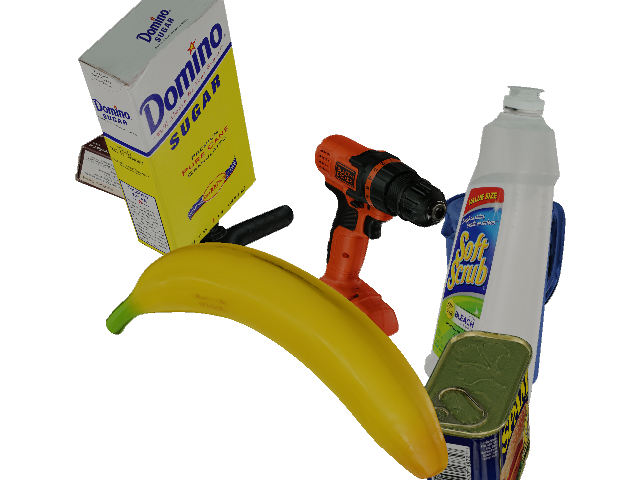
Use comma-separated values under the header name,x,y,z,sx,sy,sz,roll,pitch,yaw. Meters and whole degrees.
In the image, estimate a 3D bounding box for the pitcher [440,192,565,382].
name,x,y,z,sx,sy,sz,roll,pitch,yaw
pitcher,0.230,0.062,1.340,0.149,0.243,0.145,1,21,11

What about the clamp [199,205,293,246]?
name,x,y,z,sx,sy,sz,roll,pitch,yaw
clamp,-0.108,0.000,1.218,0.120,0.039,0.171,-1,35,25

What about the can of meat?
name,x,y,z,sx,sy,sz,roll,pitch,yaw
can of meat,0.102,0.122,0.686,0.058,0.084,0.102,6,32,23

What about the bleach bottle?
name,x,y,z,sx,sy,sz,roll,pitch,yaw
bleach bottle,0.142,0.003,0.852,0.068,0.251,0.103,1,14,-20

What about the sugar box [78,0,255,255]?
name,x,y,z,sx,sy,sz,roll,pitch,yaw
sugar box,-0.092,-0.074,0.693,0.048,0.093,0.176,28,-29,20

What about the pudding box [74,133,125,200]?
name,x,y,z,sx,sy,sz,roll,pitch,yaw
pudding box,-0.145,-0.061,0.941,0.113,0.039,0.090,20,24,7

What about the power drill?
name,x,y,z,sx,sy,sz,roll,pitch,yaw
power drill,0.053,0.002,1.077,0.057,0.188,0.185,-8,27,-32

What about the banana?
name,x,y,z,sx,sy,sz,roll,pitch,yaw
banana,-0.018,0.045,0.523,0.198,0.070,0.037,22,21,27
